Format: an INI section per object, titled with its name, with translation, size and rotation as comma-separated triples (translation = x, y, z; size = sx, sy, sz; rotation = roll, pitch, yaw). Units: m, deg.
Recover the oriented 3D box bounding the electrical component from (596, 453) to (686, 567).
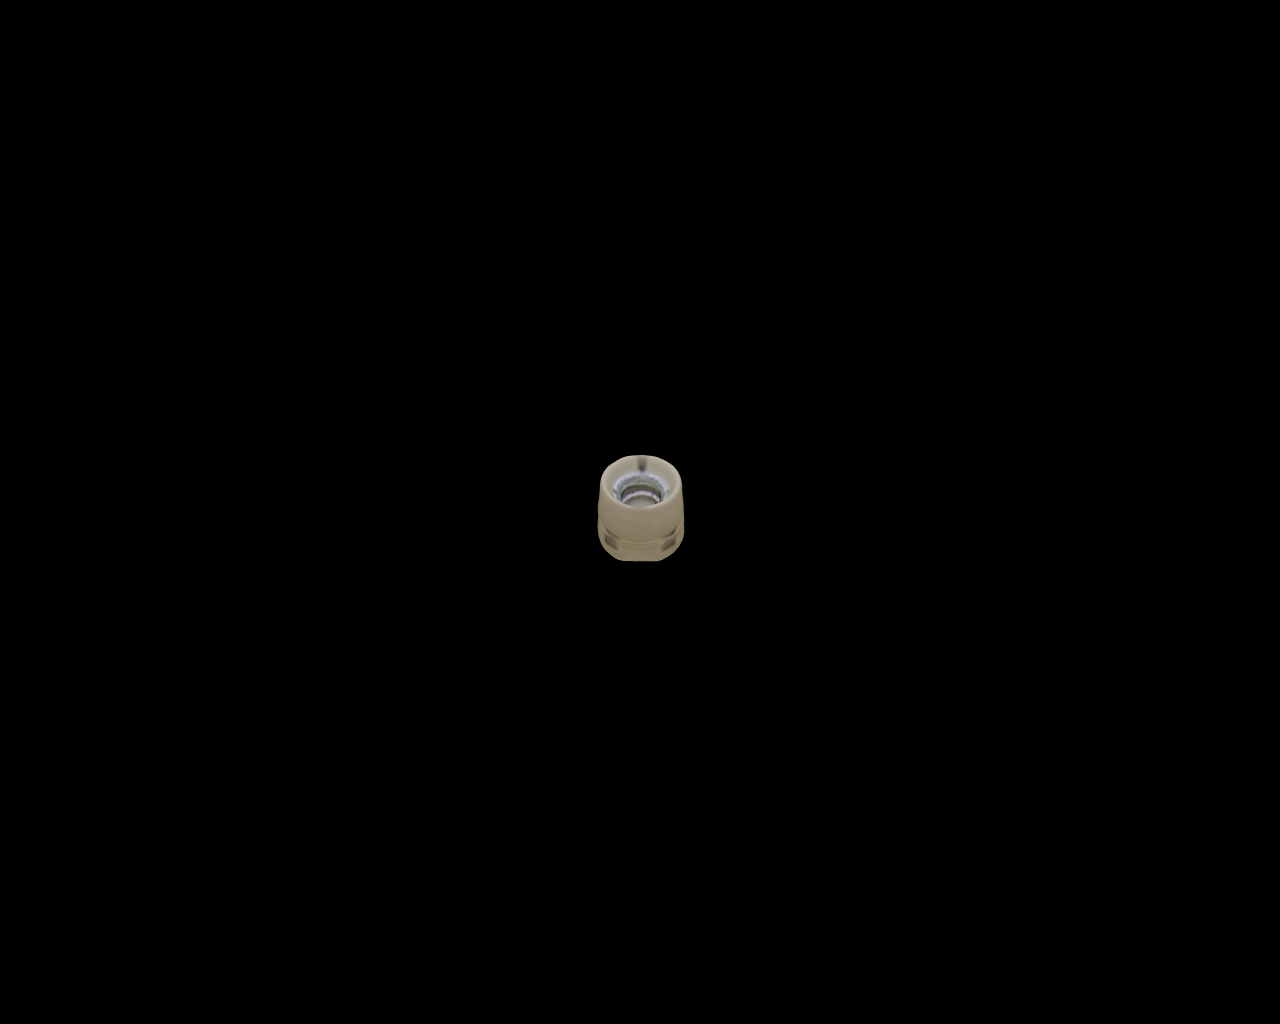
[electrical component]
translation = 0.001, -0.003, 0.650
size = 0.055, 0.055, 0.047
rotation = 0, -44, 0
